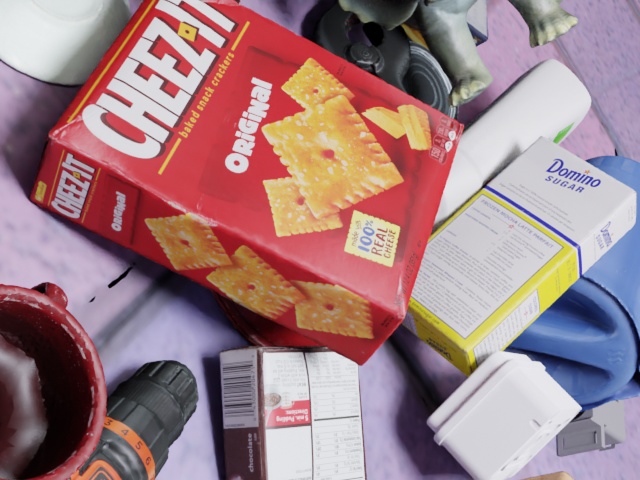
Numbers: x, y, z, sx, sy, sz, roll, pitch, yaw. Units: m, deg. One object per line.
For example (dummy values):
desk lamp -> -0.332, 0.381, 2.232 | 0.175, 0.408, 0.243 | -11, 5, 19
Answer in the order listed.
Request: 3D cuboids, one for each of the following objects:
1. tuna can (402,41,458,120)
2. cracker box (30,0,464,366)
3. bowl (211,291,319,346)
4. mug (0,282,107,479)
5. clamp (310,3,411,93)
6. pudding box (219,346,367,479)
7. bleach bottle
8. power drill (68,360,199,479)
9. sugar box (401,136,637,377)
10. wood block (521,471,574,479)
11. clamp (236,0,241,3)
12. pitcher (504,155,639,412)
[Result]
tuna can -> 0.075, -0.119, 0.877 | 0.086, 0.034, 0.086 | 23, 56, -39
cracker box -> -0.033, -0.048, 0.630 | 0.213, 0.072, 0.164 | 28, 51, -5
bowl -> -0.005, 0.001, 0.715 | 0.161, 0.055, 0.162 | 23, 56, -40
mug -> -0.156, 0.067, 0.495 | 0.093, 0.082, 0.117 | 42, 45, -25
clamp -> 0.021, -0.126, 0.806 | 0.120, 0.039, 0.171 | 5, 52, -19
pudding box -> -0.014, 0.121, 0.648 | 0.089, 0.039, 0.113 | 6, 79, -47
bleach bottle -> 0.126, -0.063, 0.870 | 0.068, 0.103, 0.250 | 48, 48, 6
power drill -> -0.078, 0.174, 0.550 | 0.187, 0.057, 0.184 | 54, 37, -11
sugar box -> 0.137, 0.009, 0.773 | 0.176, 0.093, 0.048 | -39, 143, -16
wood block -> 0.134, 0.269, 0.706 | 0.090, 0.091, 0.206 | 46, 44, -22
clamp -> -0.108, -0.194, 0.655 | 0.209, 0.165, 0.036 | 27, 94, -46
pitcher -> 0.217, 0.017, 0.904 | 0.242, 0.145, 0.149 | -49, 124, -51
